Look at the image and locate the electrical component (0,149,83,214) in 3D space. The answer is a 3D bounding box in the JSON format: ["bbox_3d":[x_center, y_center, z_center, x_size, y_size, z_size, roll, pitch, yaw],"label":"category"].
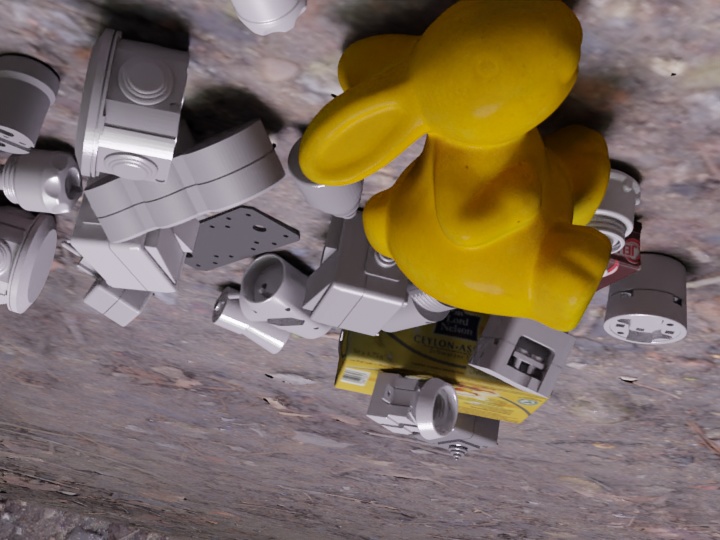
[{"bbox_3d":[-0.225,-0.062,0.737,0.062,0.043,0.043,6,157,12],"label":"electrical component"}]

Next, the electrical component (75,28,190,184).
[{"bbox_3d":[-0.124,-0.087,0.585,0.051,0.080,0.080,10,158,-12],"label":"electrical component"}]

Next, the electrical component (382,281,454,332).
[{"bbox_3d":[0.048,0.019,0.813,0.043,0.043,0.081,26,153,-33],"label":"electrical component"}]

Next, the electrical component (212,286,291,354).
[{"bbox_3d":[-0.095,0.041,0.933,0.065,0.044,0.044,24,154,-20],"label":"electrical component"}]

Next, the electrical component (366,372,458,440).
[{"bbox_3d":[0.043,0.107,0.846,0.055,0.048,0.066,3,157,35],"label":"electrical component"}]

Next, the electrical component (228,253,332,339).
[{"bbox_3d":[-0.071,0.023,0.874,0.079,0.043,0.077,-4,154,33],"label":"electrical component"}]

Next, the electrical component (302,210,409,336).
[{"bbox_3d":[0.000,0.000,0.762,0.061,0.061,0.096,14,157,-9],"label":"electrical component"}]

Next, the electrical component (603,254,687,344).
[{"bbox_3d":[0.198,0.020,0.742,0.055,0.047,0.055,9,158,4],"label":"electrical component"}]

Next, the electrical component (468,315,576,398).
[{"bbox_3d":[0.121,0.057,0.802,0.050,0.055,0.089,26,176,-3],"label":"electrical component"}]

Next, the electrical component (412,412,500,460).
[{"bbox_3d":[0.087,0.123,0.974,0.061,0.096,0.062,24,155,-29],"label":"electrical component"}]

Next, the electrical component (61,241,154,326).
[{"bbox_3d":[-0.192,-0.007,0.828,0.077,0.065,0.047,35,151,-14],"label":"electrical component"}]

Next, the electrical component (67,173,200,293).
[{"bbox_3d":[-0.158,-0.030,0.759,0.061,0.061,0.096,5,157,13],"label":"electrical component"}]

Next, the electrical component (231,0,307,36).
[{"bbox_3d":[-0.047,-0.137,0.489,0.035,0.035,0.061,3,155,17],"label":"electrical component"}]

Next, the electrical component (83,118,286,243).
[{"bbox_3d":[-0.117,-0.069,0.661,0.138,0.052,0.073,-14,108,34],"label":"electrical component"}]

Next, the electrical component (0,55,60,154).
[{"bbox_3d":[-0.204,-0.097,0.638,0.040,0.046,0.040,9,158,4],"label":"electrical component"}]

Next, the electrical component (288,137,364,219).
[{"bbox_3d":[-0.017,-0.054,0.667,0.040,0.040,0.078,3,157,17],"label":"electrical component"}]

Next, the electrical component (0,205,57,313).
[{"bbox_3d":[-0.271,-0.010,0.836,0.051,0.080,0.080,17,157,-3],"label":"electrical component"}]

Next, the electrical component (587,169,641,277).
[{"bbox_3d":[0.140,-0.027,0.636,0.048,0.062,0.048,9,158,4],"label":"electrical component"}]
